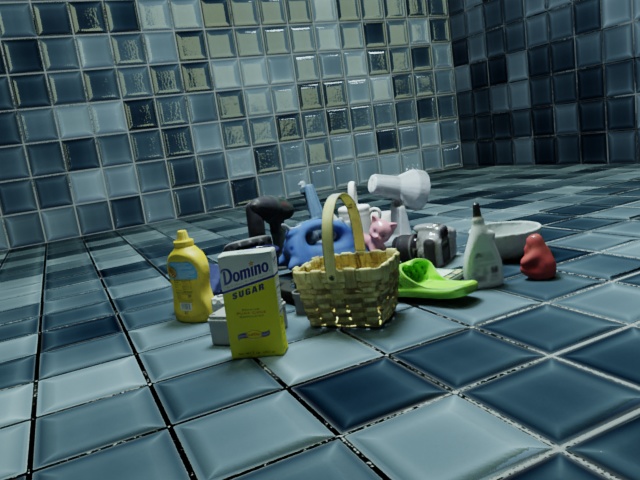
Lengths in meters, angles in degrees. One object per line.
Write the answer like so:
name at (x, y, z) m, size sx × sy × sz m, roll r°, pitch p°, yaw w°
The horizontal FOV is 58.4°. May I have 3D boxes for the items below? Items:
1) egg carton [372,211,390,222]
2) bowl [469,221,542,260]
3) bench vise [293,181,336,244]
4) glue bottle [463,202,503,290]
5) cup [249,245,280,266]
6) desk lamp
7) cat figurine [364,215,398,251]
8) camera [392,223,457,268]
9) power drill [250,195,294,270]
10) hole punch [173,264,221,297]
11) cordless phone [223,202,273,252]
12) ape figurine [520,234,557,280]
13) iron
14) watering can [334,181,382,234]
egg carton at (0.195, -0.053, 1.884) m, size 0.107 × 0.069 × 0.150 m, roll -5°, pitch 11°, yaw 17°
bowl at (0.441, 0.005, 1.361) m, size 0.167 × 0.075 × 0.167 m, roll -8°, pitch 10°, yaw 2°
bench vise at (0.001, -0.068, 1.686) m, size 0.206 × 0.220 × 0.122 m, roll 1°, pitch 14°, yaw 41°
glue bottle at (0.321, 0.011, 1.144) m, size 0.078 × 0.173 × 0.037 m, roll -8°, pitch 10°, yaw -2°
cup at (-0.142, 0.069, 1.399) m, size 0.091 × 0.095 × 0.118 m, roll -5°, pitch 11°, yaw 15°
desk lamp at (0.226, -0.097, 1.695) m, size 0.204 × 0.213 × 0.117 m, roll -12°, pitch 11°, yaw -20°
cat figurine at (0.150, -0.014, 1.564) m, size 0.127 × 0.118 × 0.067 m, roll 2°, pitch 14°, yaw 43°
camera at (0.256, 0.006, 1.422) m, size 0.136 × 0.101 × 0.143 m, roll -2°, pitch 12°, yaw 31°
power drill at (-0.124, -0.026, 1.585) m, size 0.075 × 0.208 × 0.230 m, roll -5°, pitch 11°, yaw 16°
hole punch at (-0.266, 0.108, 1.286) m, size 0.108 × 0.091 × 0.101 m, roll -5°, pitch 11°, yaw 17°
cordless phone at (-0.216, -0.015, 1.659) m, size 0.148 × 0.185 × 0.093 m, roll -14°, pitch 12°, yaw -29°
ape figurine at (0.441, 0.032, 1.166) m, size 0.078 × 0.092 × 0.076 m, roll -11°, pitch 11°, yaw -16°
iron at (0.014, 0.005, 1.497) m, size 0.259 × 0.141 × 0.118 m, roll -13°, pitch 12°, yaw -26°
watering can at (0.098, -0.083, 1.768) m, size 0.173 × 0.194 × 0.100 m, roll -10°, pitch 11°, yaw -9°
